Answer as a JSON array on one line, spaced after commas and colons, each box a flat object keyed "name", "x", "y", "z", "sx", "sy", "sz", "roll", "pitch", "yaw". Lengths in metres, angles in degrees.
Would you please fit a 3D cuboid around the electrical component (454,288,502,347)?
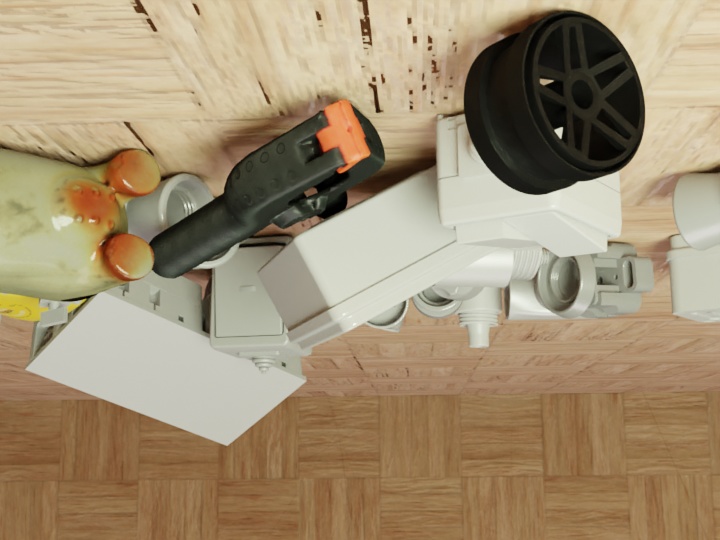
[{"name": "electrical component", "x": 0.104, "y": 0.037, "z": 0.946, "sx": 0.043, "sy": 0.062, "sz": 0.043, "roll": -1, "pitch": 170, "yaw": 0}]

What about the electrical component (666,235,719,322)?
[{"name": "electrical component", "x": 0.287, "y": 0.002, "z": 0.776, "sx": 0.113, "sy": 0.057, "sz": 0.078, "roll": -8, "pitch": 168, "yaw": 36}]

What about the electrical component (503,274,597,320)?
[{"name": "electrical component", "x": 0.162, "y": 0.017, "z": 0.893, "sx": 0.077, "sy": 0.043, "sz": 0.079, "roll": -1, "pitch": 170, "yaw": 0}]

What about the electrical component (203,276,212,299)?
[{"name": "electrical component", "x": -0.100, "y": 0.032, "z": 0.934, "sx": 0.096, "sy": 0.061, "sz": 0.062, "roll": 9, "pitch": 166, "yaw": -13}]

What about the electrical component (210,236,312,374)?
[{"name": "electrical component", "x": -0.072, "y": 0.026, "z": 0.781, "sx": 0.062, "sy": 0.096, "sz": 0.061, "roll": -3, "pitch": 167, "yaw": 16}]

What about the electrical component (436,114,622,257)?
[{"name": "electrical component", "x": 0.078, "y": -0.041, "z": 0.511, "sx": 0.062, "sy": 0.061, "sz": 0.096, "roll": -7, "pitch": 168, "yaw": 34}]

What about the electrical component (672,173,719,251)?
[{"name": "electrical component", "x": 0.208, "y": -0.037, "z": 0.591, "sx": 0.045, "sy": 0.045, "sz": 0.055, "roll": 8, "pitch": 166, "yaw": -41}]

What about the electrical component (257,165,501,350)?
[{"name": "electrical component", "x": 0.009, "y": -0.008, "z": 0.596, "sx": 0.109, "sy": 0.056, "sz": 0.109, "roll": -28, "pitch": 179, "yaw": -19}]

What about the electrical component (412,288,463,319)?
[{"name": "electrical component", "x": 0.063, "y": 0.015, "z": 0.874, "sx": 0.045, "sy": 0.045, "sz": 0.055, "roll": -1, "pitch": 170, "yaw": 4}]

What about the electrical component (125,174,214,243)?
[{"name": "electrical component", "x": -0.121, "y": -0.031, "z": 0.618, "sx": 0.065, "sy": 0.044, "sz": 0.044, "roll": -2, "pitch": 171, "yaw": 36}]

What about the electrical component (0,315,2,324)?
[{"name": "electrical component", "x": -0.322, "y": 0.012, "z": 0.809, "sx": 0.062, "sy": 0.061, "sz": 0.096, "roll": -5, "pitch": 161, "yaw": 21}]

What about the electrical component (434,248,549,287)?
[{"name": "electrical component", "x": 0.090, "y": -0.010, "z": 0.740, "sx": 0.081, "sy": 0.043, "sz": 0.043, "roll": 1, "pitch": 170, "yaw": -9}]

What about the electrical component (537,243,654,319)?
[{"name": "electrical component", "x": 0.171, "y": 0.008, "z": 0.806, "sx": 0.057, "sy": 0.058, "sz": 0.078, "roll": 2, "pitch": 170, "yaw": -29}]

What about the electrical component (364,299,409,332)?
[{"name": "electrical component", "x": 0.001, "y": 0.019, "z": 0.880, "sx": 0.079, "sy": 0.044, "sz": 0.077, "roll": 17, "pitch": -178, "yaw": 2}]

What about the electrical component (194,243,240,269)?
[{"name": "electrical component", "x": -0.102, "y": -0.020, "z": 0.680, "sx": 0.044, "sy": 0.044, "sz": 0.065, "roll": 2, "pitch": 174, "yaw": -16}]

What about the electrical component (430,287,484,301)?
[{"name": "electrical component", "x": 0.076, "y": 0.002, "z": 0.806, "sx": 0.043, "sy": 0.043, "sz": 0.062, "roll": -5, "pitch": 171, "yaw": 24}]

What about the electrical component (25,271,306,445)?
[{"name": "electrical component", "x": -0.149, "y": 0.059, "z": 0.846, "sx": 0.186, "sy": 0.060, "sz": 0.105, "roll": 28, "pitch": 126, "yaw": -33}]
